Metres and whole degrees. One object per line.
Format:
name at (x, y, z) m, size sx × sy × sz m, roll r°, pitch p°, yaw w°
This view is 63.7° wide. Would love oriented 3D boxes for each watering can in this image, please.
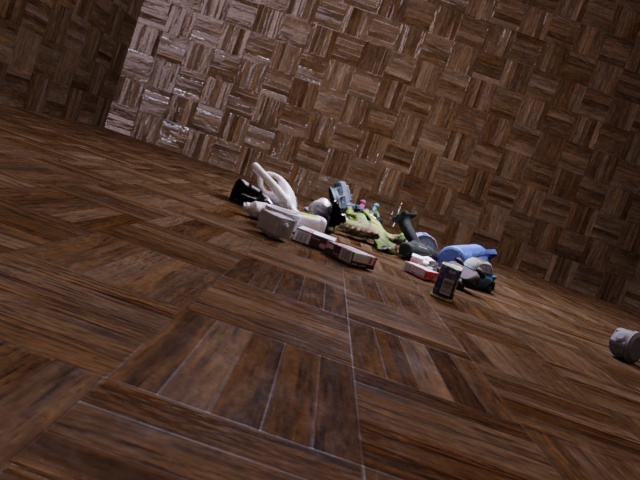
watering can at (-0.128, -0.138, 1.843) m, size 0.351 × 0.104 × 0.222 m, roll 49°, pitch -3°, yaw 15°

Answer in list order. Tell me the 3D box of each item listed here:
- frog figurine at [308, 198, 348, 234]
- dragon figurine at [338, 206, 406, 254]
frog figurine at (0.006, -0.092, 1.819) m, size 0.136 × 0.123 × 0.160 m, roll 32°, pitch -7°, yaw -42°
dragon figurine at (0.190, -0.024, 1.940) m, size 0.410 × 0.120 × 0.246 m, roll 2°, pitch 24°, yaw -38°
